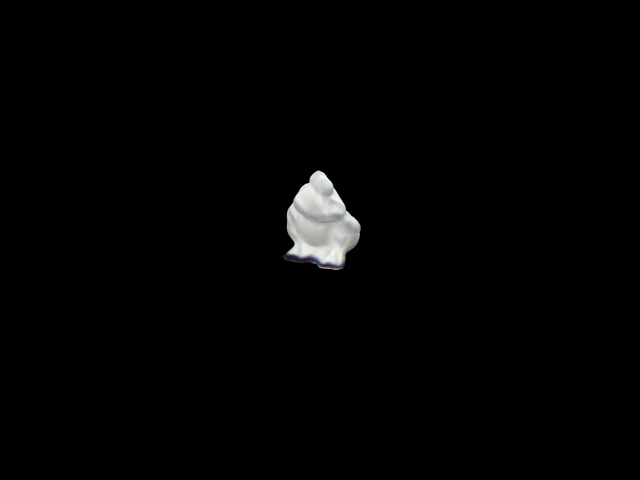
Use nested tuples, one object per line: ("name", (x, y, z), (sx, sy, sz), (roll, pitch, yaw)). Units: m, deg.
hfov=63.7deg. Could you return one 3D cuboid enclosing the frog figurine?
("frog figurine", (0.003, -0.043, 0.850), (0.124, 0.157, 0.138), (-18, 28, -38))
